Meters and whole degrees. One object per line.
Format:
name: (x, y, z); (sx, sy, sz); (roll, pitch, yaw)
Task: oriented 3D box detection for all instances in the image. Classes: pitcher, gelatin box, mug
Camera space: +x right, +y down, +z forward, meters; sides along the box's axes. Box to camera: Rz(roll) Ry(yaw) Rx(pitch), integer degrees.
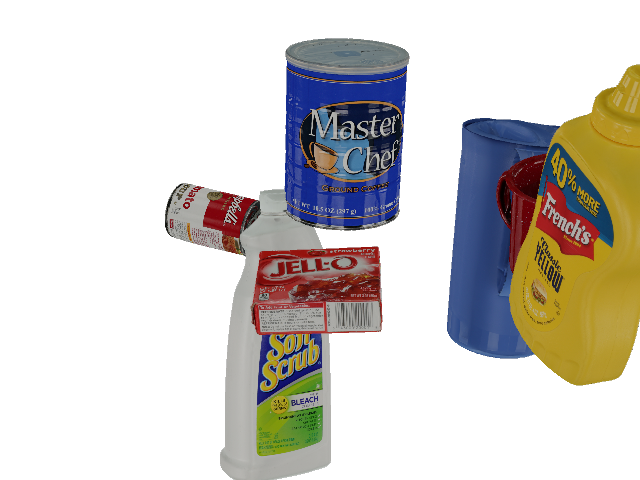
pitcher: (0.200, 0.000, 1.118); (0.148, 0.243, 0.145); (-10, 23, -40)
gelatin box: (-0.002, 0.034, 0.751); (0.089, 0.030, 0.073); (-2, 29, 3)
mug: (0.179, -0.015, 0.821); (0.093, 0.081, 0.117); (-23, 36, -31)

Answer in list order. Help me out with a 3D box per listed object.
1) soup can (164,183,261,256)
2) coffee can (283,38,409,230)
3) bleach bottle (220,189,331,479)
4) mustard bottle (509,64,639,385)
soup can: (-0.122, -0.025, 1.252); (0.102, 0.068, 0.068); (14, 4, 18)
coffee can: (0.020, -0.092, 0.909); (0.103, 0.140, 0.103); (1, 23, -1)
bleach bottle: (-0.042, 0.081, 0.948); (0.102, 0.251, 0.068); (-6, 11, -25)
mustard bottle: (0.160, -0.013, 0.611); (0.058, 0.192, 0.096); (-6, 41, -15)
